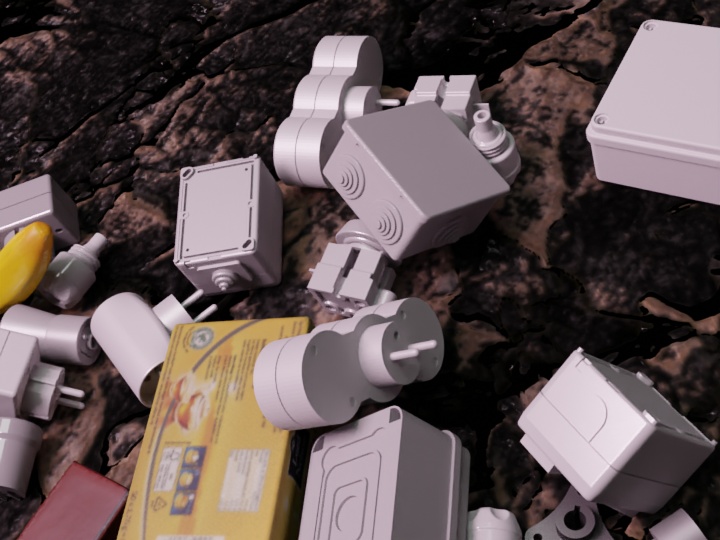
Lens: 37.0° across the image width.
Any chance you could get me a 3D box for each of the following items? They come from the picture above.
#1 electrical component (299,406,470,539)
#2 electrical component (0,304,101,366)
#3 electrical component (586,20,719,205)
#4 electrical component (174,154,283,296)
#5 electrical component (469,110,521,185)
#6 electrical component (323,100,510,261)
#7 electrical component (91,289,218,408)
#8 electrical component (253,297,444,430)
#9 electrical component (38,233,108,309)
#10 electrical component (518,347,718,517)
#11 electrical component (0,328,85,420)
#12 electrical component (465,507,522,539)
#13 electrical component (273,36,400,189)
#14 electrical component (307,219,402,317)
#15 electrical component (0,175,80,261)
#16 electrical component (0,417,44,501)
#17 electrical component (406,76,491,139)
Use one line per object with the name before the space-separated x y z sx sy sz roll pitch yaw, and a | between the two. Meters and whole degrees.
electrical component | 0.013 0.141 0.582 0.078 0.057 0.113 -28 42 40
electrical component | -0.218 0.049 0.769 0.065 0.044 0.044 4 55 18
electrical component | 0.222 -0.105 0.711 0.109 0.056 0.108 16 61 30
electrical component | -0.091 -0.023 0.767 0.062 0.061 0.096 -9 60 14
electrical component | 0.090 -0.085 0.742 0.035 0.061 0.035 -10 51 13
electrical component | 0.036 -0.060 0.713 0.100 0.048 0.099 -20 64 -42
electrical component | -0.134 0.044 0.738 0.079 0.044 0.077 -38 51 -11
electrical component | 0.010 0.051 0.622 0.074 0.052 0.138 -14 2 38
electrical component | -0.213 -0.002 0.810 0.035 0.035 0.061 18 59 31
electrical component | 0.139 0.091 0.577 0.061 0.096 0.061 -53 49 13
electrical component | -0.226 0.080 0.736 0.077 0.065 0.047 14 55 -5
electrical component | 0.070 0.161 0.578 0.035 0.035 0.061 -7 54 16
electrical component | -0.007 -0.120 0.811 0.074 0.052 0.138 6 56 24
electrical component | 0.000 0.000 0.721 0.066 0.048 0.055 11 66 28
electrical component | -0.257 -0.023 0.833 0.066 0.047 0.076 -19 57 6
electrical component | -0.236 0.126 0.717 0.040 0.040 0.046 -6 59 16
electrical component | 0.060 -0.110 0.783 0.066 0.048 0.055 3 48 23
